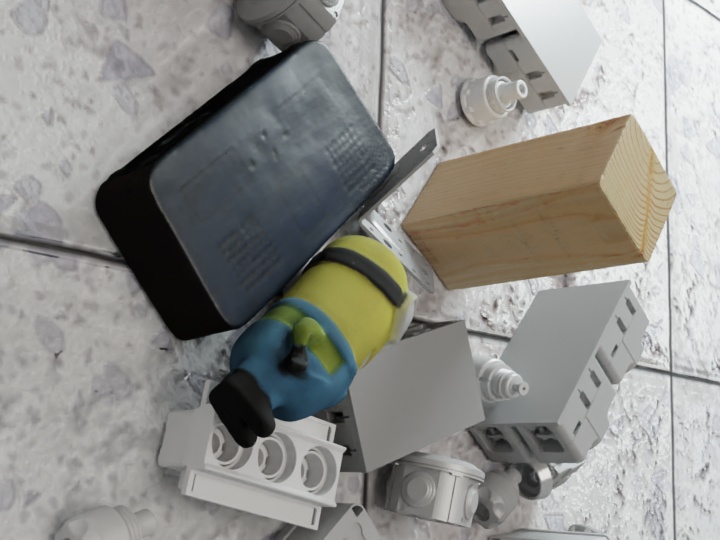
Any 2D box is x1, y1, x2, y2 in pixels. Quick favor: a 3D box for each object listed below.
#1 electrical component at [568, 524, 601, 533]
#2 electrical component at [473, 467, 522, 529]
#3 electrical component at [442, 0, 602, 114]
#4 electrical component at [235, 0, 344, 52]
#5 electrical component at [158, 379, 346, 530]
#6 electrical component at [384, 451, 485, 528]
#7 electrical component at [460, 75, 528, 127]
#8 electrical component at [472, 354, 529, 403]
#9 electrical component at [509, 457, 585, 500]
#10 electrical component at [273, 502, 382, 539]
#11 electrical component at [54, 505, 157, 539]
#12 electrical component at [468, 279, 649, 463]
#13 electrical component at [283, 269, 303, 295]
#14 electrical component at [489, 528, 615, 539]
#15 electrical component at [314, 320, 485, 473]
[{"bbox_3d":[0.215,0.284,1.052,0.062,0.048,0.048,-50,118,-30],"label":"electrical component"},{"bbox_3d":[0.124,0.202,0.976,0.062,0.043,0.043,-33,106,-45],"label":"electrical component"},{"bbox_3d":[0.157,-0.261,1.075,0.186,0.060,0.105,50,52,-28],"label":"electrical component"},{"bbox_3d":[-0.054,-0.215,0.844,0.051,0.080,0.080,40,57,-40],"label":"electrical component"},{"bbox_3d":[-0.078,0.134,0.770,0.121,0.063,0.078,27,65,-39],"label":"electrical component"},{"bbox_3d":[0.060,0.181,0.890,0.080,0.080,0.051,24,72,-40],"label":"electrical component"},{"bbox_3d":[0.131,-0.166,1.031,0.048,0.062,0.048,10,76,-44],"label":"electrical component"},{"bbox_3d":[0.120,0.100,0.969,0.040,0.078,0.040,-5,98,-36],"label":"electrical component"},{"bbox_3d":[0.174,0.188,1.021,0.055,0.066,0.048,-19,62,-37],"label":"electrical component"},{"bbox_3d":[-0.035,0.234,0.801,0.113,0.057,0.078,-43,113,-40],"label":"electrical component"},{"bbox_3d":[-0.161,0.172,0.695,0.062,0.043,0.043,-14,93,-47],"label":"electrical component"},{"bbox_3d":[0.190,0.098,1.015,0.060,0.105,0.186,55,50,-24],"label":"electrical component"},{"bbox_3d":[-0.027,0.018,0.846,0.045,0.055,0.045,9,76,-44],"label":"electrical component"},{"bbox_3d":[0.175,0.291,0.965,0.056,0.109,0.108,3,81,-42],"label":"electrical component"},{"bbox_3d":[0.025,0.101,0.880,0.150,0.062,0.089,-14,93,-45],"label":"electrical component"}]
